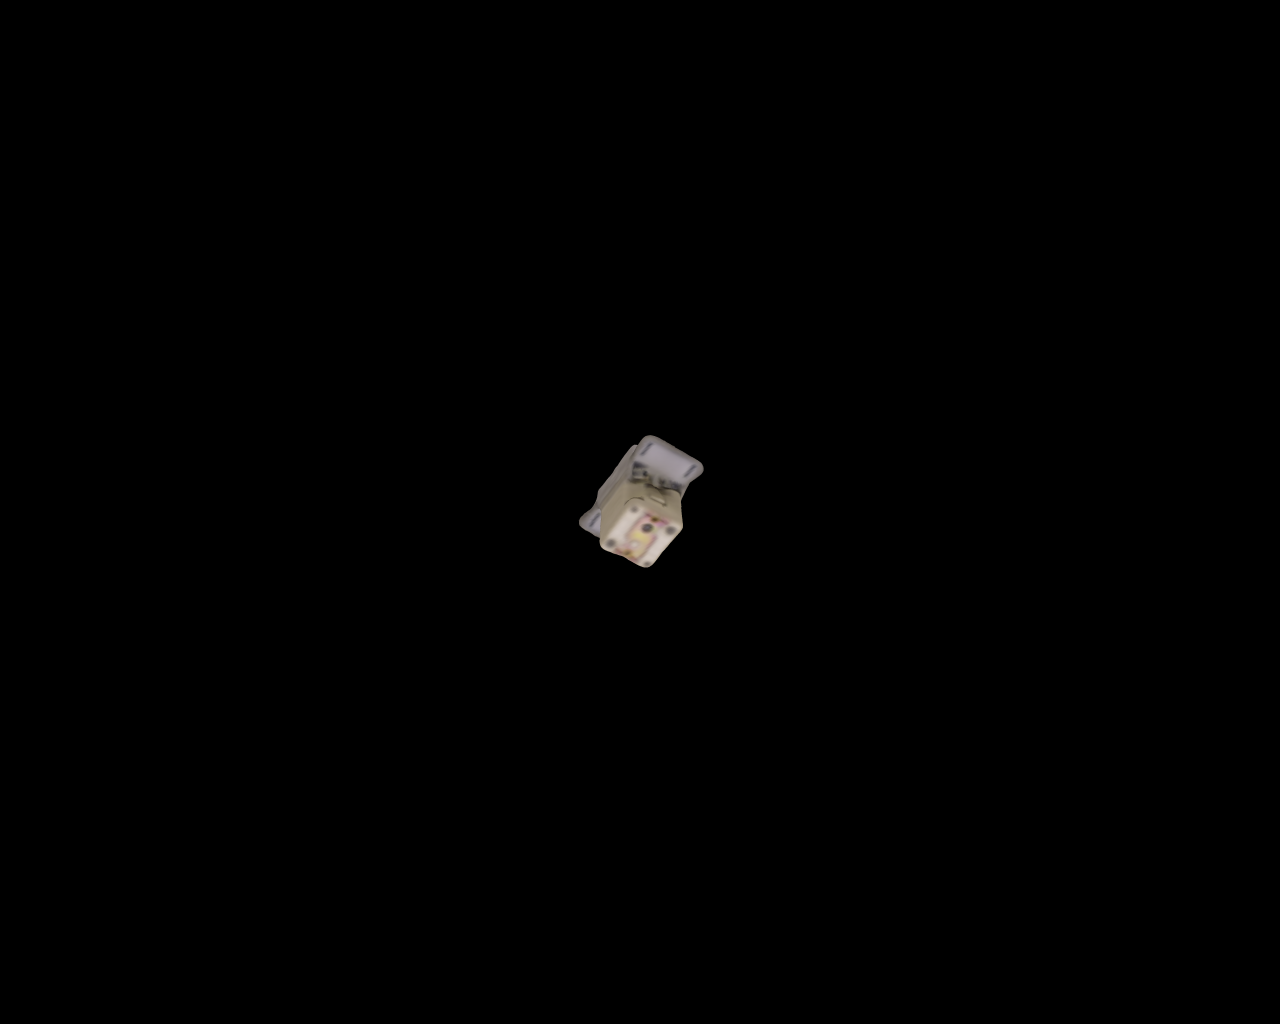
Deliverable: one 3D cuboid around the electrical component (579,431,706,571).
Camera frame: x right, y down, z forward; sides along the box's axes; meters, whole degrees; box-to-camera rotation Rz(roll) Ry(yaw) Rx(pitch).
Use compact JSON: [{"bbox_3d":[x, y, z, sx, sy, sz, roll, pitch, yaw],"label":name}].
[{"bbox_3d":[0.001,-0.003,0.650,0.042,0.081,0.064,27,32,-18],"label":"electrical component"}]
